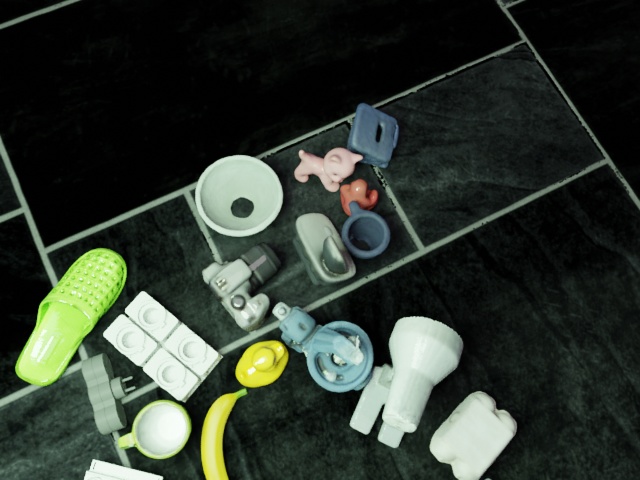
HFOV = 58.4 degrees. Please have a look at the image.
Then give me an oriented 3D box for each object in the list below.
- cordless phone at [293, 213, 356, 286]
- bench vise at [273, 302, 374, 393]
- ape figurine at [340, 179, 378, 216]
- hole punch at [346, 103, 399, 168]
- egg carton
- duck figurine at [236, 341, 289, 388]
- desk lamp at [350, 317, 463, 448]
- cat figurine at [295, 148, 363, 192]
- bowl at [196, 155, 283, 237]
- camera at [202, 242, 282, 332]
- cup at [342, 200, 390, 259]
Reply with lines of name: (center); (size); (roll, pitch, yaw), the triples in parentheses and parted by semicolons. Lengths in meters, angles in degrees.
cordless phone: (0.010, 0.004, 1.055); (0.094, 0.185, 0.147); (-28, 77, -11)
bench vise: (0.002, 0.185, 0.981); (0.207, 0.220, 0.121); (19, 73, 3)
ape figurine: (0.076, -0.090, 1.135); (0.077, 0.092, 0.076); (30, 74, 6)
hole punch: (0.111, -0.215, 1.175); (0.101, 0.091, 0.109); (11, 73, 0)
egg carton: (0.274, 0.351, 1.026); (0.107, 0.069, 0.150); (43, 76, 9)
duck figurine: (-0.105, 0.221, 1.035); (0.105, 0.086, 0.077); (-33, 78, -12)
desk lamp: (0.147, 0.246, 0.975); (0.118, 0.213, 0.203); (24, 73, 4)
cat figurine: (0.016, -0.152, 1.137); (0.127, 0.118, 0.067); (16, 73, 2)
bowl: (-0.157, -0.077, 1.127); (0.167, 0.075, 0.167); (1, 73, -3)
camera: (-0.130, 0.076, 1.069); (0.137, 0.101, 0.143); (-39, 79, -13)
cup: (0.079, -0.011, 1.110); (0.092, 0.095, 0.117); (-21, 75, -9)
